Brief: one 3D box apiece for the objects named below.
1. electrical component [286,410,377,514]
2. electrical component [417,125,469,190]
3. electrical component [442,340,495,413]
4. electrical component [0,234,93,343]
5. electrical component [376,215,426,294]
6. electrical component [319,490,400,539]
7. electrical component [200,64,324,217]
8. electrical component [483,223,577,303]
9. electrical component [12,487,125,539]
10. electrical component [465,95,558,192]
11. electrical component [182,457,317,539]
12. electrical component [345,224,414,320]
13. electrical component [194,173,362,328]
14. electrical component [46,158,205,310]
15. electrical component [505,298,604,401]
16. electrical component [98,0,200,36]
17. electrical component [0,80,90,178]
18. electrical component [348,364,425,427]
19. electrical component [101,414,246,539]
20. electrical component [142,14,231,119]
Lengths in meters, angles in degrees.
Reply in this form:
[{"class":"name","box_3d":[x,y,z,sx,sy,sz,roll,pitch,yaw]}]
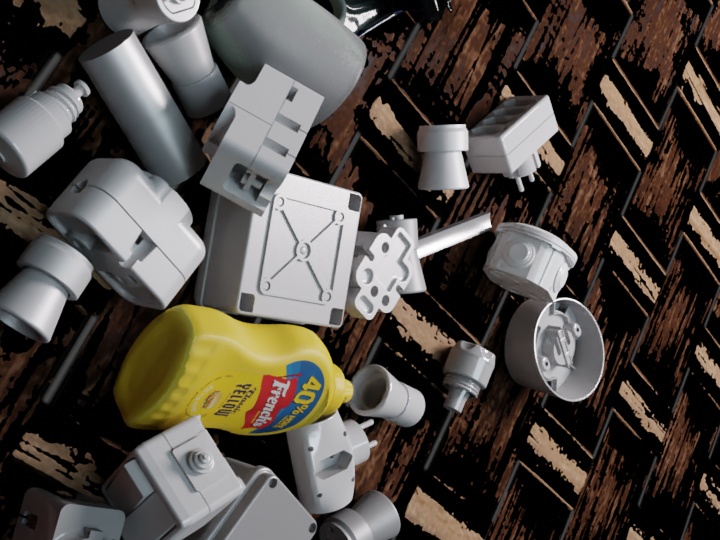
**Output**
[{"class":"electrical component","box_3d":[-0.019,0.145,0.869,0.079,0.043,0.077,-20,108,-33]},{"class":"electrical component","box_3d":[0.072,-0.098,0.934,0.045,0.045,0.055,-9,100,-44]},{"class":"electrical component","box_3d":[0.095,0.099,0.981,0.043,0.043,0.062,37,70,-41]},{"class":"electrical component","box_3d":[-0.200,0.011,0.676,0.045,0.045,0.055,47,62,-37]},{"class":"electrical component","box_3d":[0.032,-0.014,0.908,0.044,0.044,0.065,-6,95,-44]},{"class":"electrical component","box_3d":[0.000,0.216,0.898,0.055,0.045,0.045,-25,112,-40]},{"class":"electrical component","box_3d":[-0.070,-0.091,0.730,0.056,0.050,0.089,29,47,-9]},{"class":"electrical component","box_3d":[0.158,-0.008,1.006,0.080,0.080,0.051,35,75,-41]},{"class":"electrical component","box_3d":[-0.193,0.193,0.696,0.050,0.056,0.089,21,80,-44]},{"class":"electrical component","box_3d":[0.146,-0.110,1.004,0.083,0.047,0.075,-42,122,-34]},{"class":"electrical component","box_3d":[-0.094,0.206,0.795,0.113,0.057,0.078,-53,128,-27]},{"class":"electrical component","box_3d":[0.000,0.000,0.865,0.058,0.057,0.078,49,62,-37]},{"class":"electrical component","box_3d":[-0.060,-0.016,0.804,0.109,0.056,0.108,12,86,-45]},{"class":"electrical component","box_3d":[-0.151,-0.027,0.714,0.059,0.054,0.095,-56,129,-25]},{"class":"electrical component","box_3d":[0.191,0.076,1.058,0.099,0.064,0.099,-6,99,-44]},{"class":"electrical component","box_3d":[-0.136,-0.177,0.704,0.044,0.065,0.044,-6,99,-44]},{"class":"electrical component","box_3d":[-0.199,-0.091,0.668,0.078,0.040,0.040,-49,126,-30]},{"class":"electrical component","box_3d":[0.026,0.110,0.916,0.065,0.044,0.044,31,73,-48]},{"class":"electrical component","box_3d":[-0.127,0.145,0.719,0.061,0.096,0.061,-26,77,-40]},{"class":"electrical component","box_3d":[-0.117,-0.139,0.745,0.044,0.044,0.065,-47,129,-30]}]
